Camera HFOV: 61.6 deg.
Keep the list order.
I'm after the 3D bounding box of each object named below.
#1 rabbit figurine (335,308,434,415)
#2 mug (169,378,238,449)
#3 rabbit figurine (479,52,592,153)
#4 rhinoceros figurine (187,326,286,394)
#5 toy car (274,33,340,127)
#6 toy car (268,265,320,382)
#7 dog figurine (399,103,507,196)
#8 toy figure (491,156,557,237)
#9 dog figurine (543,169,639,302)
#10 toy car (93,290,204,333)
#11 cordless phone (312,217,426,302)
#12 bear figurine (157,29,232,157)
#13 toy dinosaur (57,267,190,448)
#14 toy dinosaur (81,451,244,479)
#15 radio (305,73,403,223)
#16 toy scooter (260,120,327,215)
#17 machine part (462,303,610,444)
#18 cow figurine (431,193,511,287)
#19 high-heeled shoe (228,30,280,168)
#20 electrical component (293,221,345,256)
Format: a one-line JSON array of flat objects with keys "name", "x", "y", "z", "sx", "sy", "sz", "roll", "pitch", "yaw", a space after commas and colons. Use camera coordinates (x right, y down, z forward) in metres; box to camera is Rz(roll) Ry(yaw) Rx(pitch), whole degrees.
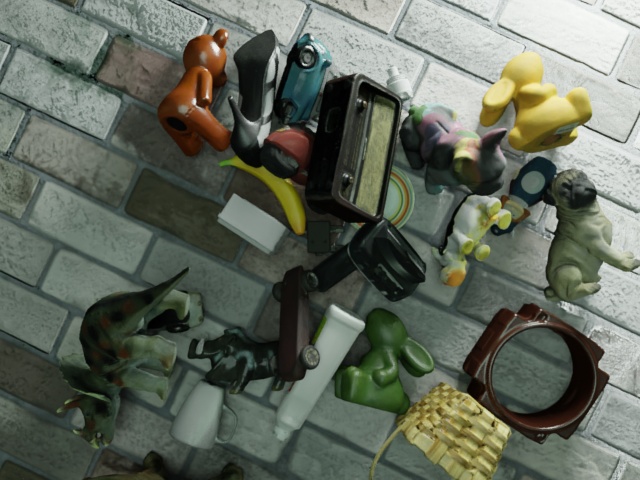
[{"name": "rabbit figurine", "x": 0.114, "y": 0.205, "z": 0.926, "sx": 0.159, "sy": 0.121, "sz": 0.170, "roll": 13, "pitch": 75, "yaw": 3}, {"name": "mug", "x": -0.198, "y": 0.307, "z": 0.951, "sx": 0.110, "sy": 0.080, "sz": 0.107, "roll": 17, "pitch": 82, "yaw": 7}, {"name": "rabbit figurine", "x": 0.360, "y": -0.240, "z": 0.933, "sx": 0.162, "sy": 0.121, "sz": 0.173, "roll": -16, "pitch": 76, "yaw": 11}, {"name": "rhinoceros figurine", "x": -0.139, "y": 0.211, "z": 0.952, "sx": 0.190, "sy": 0.073, "sz": 0.112, "roll": 3, "pitch": 91, "yaw": 1}, {"name": "toy car", "x": -0.016, "y": -0.268, "z": 0.937, "sx": 0.103, "sy": 0.109, "sz": 0.161, "roll": 15, "pitch": 99, "yaw": -16}, {"name": "toy car", "x": -0.040, "y": 0.141, "z": 0.918, "sx": 0.089, "sy": 0.053, "sz": 0.202, "roll": -28, "pitch": 49, "yaw": 38}, {"name": "dog figurine", "x": 0.218, "y": -0.154, "z": 0.871, "sx": 0.108, "sy": 0.219, "sz": 0.191, "roll": -30, "pitch": 90, "yaw": -2}, {"name": "toy figure", "x": 0.353, "y": -0.074, "z": 0.948, "sx": 0.064, "sy": 0.057, "sz": 0.154, "roll": 37, "pitch": 93, "yaw": 40}, {"name": "dog figurine", "x": 0.420, "y": -0.006, "z": 0.920, "sx": 0.172, "sy": 0.121, "sz": 0.190, "roll": -37, "pitch": 83, "yaw": 11}, {"name": "toy car", "x": -0.311, "y": 0.131, "z": 0.967, "sx": 0.202, "sy": 0.056, "sz": 0.073, "roll": -4, "pitch": 96, "yaw": 3}, {"name": "cordless phone", "x": 0.081, "y": 0.061, "z": 0.950, "sx": 0.184, "sy": 0.089, "sz": 0.146, "roll": -36, "pitch": 109, "yaw": 19}, {"name": "bear figurine", "x": -0.205, "y": -0.263, "z": 0.949, "sx": 0.120, "sy": 0.131, "sz": 0.196, "roll": -4, "pitch": 56, "yaw": 34}, {"name": "toy dinosaur", "x": -0.325, "y": 0.164, "z": 0.871, "sx": 0.192, "sy": 0.131, "sz": 0.404, "roll": 12, "pitch": 123, "yaw": -12}, {"name": "toy dinosaur", "x": -0.198, "y": 0.460, "z": 0.892, "sx": 0.472, "sy": 0.198, "sz": 0.105, "roll": 9, "pitch": 93, "yaw": 3}, {"name": "radio", "x": 0.057, "y": -0.152, "z": 0.896, "sx": 0.073, "sy": 0.131, "sz": 0.229, "roll": 0, "pitch": 76, "yaw": 45}, {"name": "toy scooter", "x": -0.013, "y": -0.143, "z": 0.931, "sx": 0.183, "sy": 0.075, "sz": 0.135, "roll": 41, "pitch": 74, "yaw": -35}, {"name": "machine part", "x": 0.371, "y": 0.228, "z": 0.931, "sx": 0.201, "sy": 0.087, "sz": 0.201, "roll": 34, "pitch": 91, "yaw": 0}, {"name": "cow figurine", "x": 0.247, "y": -0.004, "z": 0.937, "sx": 0.068, "sy": 0.098, "sz": 0.167, "roll": 30, "pitch": 97, "yaw": -34}, {"name": "high-heeled shoe", "x": -0.101, "y": -0.250, "z": 0.949, "sx": 0.086, "sy": 0.145, "sz": 0.249, "roll": 3, "pitch": 52, "yaw": 23}, {"name": "electrical component", "x": -0.002, "y": -0.003, "z": 0.973, "sx": 0.094, "sy": 0.021, "sz": 0.063, "roll": 1, "pitch": 90, "yaw": 1}]
